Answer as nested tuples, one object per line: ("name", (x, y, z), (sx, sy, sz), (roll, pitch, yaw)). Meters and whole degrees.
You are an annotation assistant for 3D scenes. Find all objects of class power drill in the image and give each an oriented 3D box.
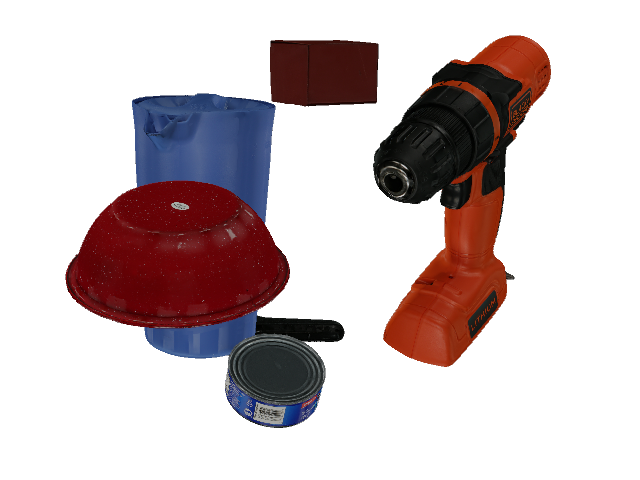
("power drill", (0.082, -0.016, 0.657), (0.057, 0.188, 0.184), (23, 39, 24))

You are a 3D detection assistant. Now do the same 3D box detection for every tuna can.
("tuna can", (-0.040, 0.122, 0.933), (0.086, 0.034, 0.086), (8, 37, -6))

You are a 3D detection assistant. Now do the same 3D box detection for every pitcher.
("pitcher", (-0.108, -0.019, 1.027), (0.149, 0.243, 0.145), (-2, 15, -19))

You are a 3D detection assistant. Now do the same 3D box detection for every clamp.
("clamp", (-0.099, 0.111, 1.233), (0.210, 0.036, 0.164), (14, 26, 24))

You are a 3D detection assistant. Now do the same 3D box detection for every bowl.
("bowl", (-0.102, 0.000, 0.763), (0.162, 0.055, 0.162), (1, 26, -1))

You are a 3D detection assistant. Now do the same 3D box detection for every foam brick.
("foam brick", (0.003, -0.140, 0.891), (0.078, 0.051, 0.053), (-8, 16, -37))
